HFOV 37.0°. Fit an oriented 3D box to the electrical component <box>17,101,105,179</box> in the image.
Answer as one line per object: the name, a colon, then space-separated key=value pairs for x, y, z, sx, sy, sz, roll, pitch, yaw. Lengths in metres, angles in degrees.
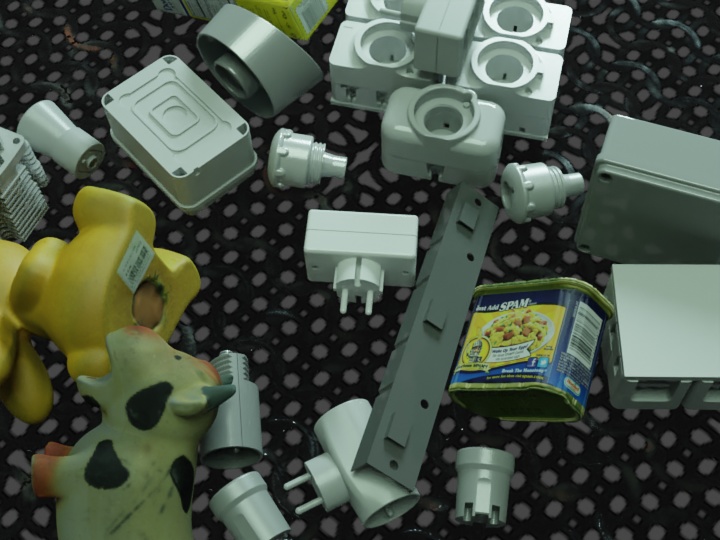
electrical component: x=-0.243 y=-0.104 z=0.884 sx=0.065 sy=0.044 sz=0.044 roll=35 pitch=66 yaw=14

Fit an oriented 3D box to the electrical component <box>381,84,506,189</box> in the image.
electrical component: x=0.067 y=-0.109 z=0.865 sx=0.095 sy=0.059 sz=0.053 roll=12 pitch=61 yaw=9

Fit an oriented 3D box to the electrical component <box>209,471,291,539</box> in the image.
electrical component: x=-0.073 y=0.165 z=0.722 sx=0.040 sy=0.040 sz=0.046 roll=-32 pitch=70 yaw=-16

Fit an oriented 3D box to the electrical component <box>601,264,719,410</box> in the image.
electrical component: x=0.253 y=0.049 z=0.765 sx=0.150 sy=0.061 sz=0.089 roll=0 pitch=60 yaw=2

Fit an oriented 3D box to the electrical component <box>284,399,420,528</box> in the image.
electrical component: x=-0.012 y=0.139 z=0.731 sx=0.079 sy=0.044 sz=0.077 roll=-24 pitch=62 yaw=-12

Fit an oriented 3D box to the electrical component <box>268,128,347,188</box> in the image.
electrical component: x=-0.042 y=-0.087 z=0.865 sx=0.062 sy=0.048 sz=0.048 roll=9 pitch=60 yaw=-1

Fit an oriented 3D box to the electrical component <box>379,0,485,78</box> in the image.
electrical component: x=0.054 y=-0.206 z=0.857 sx=0.076 sy=0.047 sz=0.083 roll=15 pitch=61 yaw=10

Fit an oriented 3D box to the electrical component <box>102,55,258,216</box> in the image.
electrical component: x=-0.146 y=-0.109 z=0.873 sx=0.078 sy=0.057 sz=0.113 roll=-38 pitch=65 yaw=-18

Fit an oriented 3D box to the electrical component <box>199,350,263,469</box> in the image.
electrical component: x=-0.093 y=0.095 z=0.760 sx=0.043 sy=0.043 sz=0.081 roll=-6 pitch=60 yaw=-2

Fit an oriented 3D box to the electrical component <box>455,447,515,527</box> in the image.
electrical component: x=0.083 y=0.147 z=0.727 sx=0.040 sy=0.040 sz=0.046 roll=6 pitch=66 yaw=5

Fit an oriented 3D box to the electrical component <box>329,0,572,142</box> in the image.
electrical component: x=0.077 y=-0.184 z=0.908 sx=0.186 sy=0.060 sz=0.105 roll=11 pitch=61 yaw=8

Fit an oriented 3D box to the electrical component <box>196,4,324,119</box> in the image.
electrical component: x=-0.085 y=-0.175 z=0.890 sx=0.099 sy=0.099 sz=0.064 roll=38 pitch=74 yaw=21

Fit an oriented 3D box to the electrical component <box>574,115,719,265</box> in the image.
electrical component: x=0.224 y=-0.050 z=0.798 sx=0.109 sy=0.108 sz=0.056 roll=17 pitch=59 yaw=11

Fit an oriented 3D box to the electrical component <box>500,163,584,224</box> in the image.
electrical component: x=0.144 y=-0.063 z=0.845 sx=0.062 sy=0.048 sz=0.048 roll=-9 pitch=60 yaw=-11

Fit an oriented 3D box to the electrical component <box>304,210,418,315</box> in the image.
electrical component: x=0.000 y=0.000 z=0.810 sx=0.083 sy=0.047 sz=0.075 roll=3 pitch=60 yaw=4
